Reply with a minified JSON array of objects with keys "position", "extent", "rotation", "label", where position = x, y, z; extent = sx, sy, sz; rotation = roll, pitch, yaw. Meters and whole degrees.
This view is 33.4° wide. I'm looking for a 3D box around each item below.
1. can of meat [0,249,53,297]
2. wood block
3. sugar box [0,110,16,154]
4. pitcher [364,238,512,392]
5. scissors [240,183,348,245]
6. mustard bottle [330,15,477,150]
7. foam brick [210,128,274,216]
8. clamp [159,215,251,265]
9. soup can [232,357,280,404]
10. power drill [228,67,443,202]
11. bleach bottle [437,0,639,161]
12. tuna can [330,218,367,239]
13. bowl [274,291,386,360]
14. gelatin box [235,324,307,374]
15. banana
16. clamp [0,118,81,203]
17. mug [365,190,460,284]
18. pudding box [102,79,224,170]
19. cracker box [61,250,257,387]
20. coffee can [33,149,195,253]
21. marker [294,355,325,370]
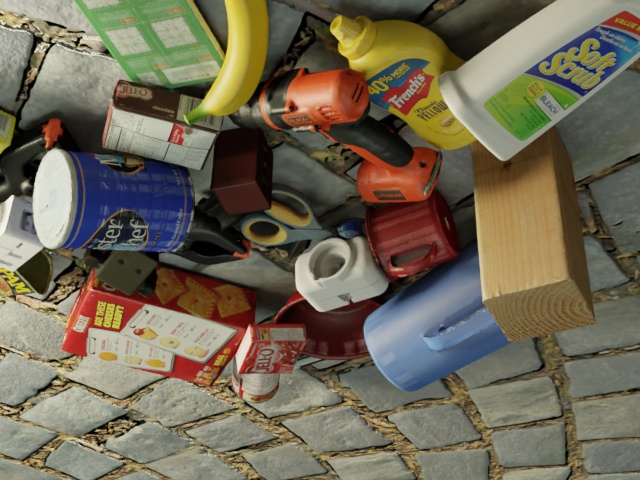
[{"position":[-0.391,0.028,1.308],"extent":[0.084,0.057,0.102],"rotation":[-7,142,18],"label":"can of meat"},{"position":[0.214,-0.013,1.088],"extent":[0.091,0.206,0.090],"rotation":[-15,141,22],"label":"wood block"},{"position":[-0.409,-0.093,1.152],"extent":[0.093,0.048,0.177],"rotation":[26,141,-29],"label":"sugar box"},{"position":[0.169,0.080,1.231],"extent":[0.243,0.145,0.149],"rotation":[-35,140,24],"label":"pitcher"},{"position":[-0.008,0.002,1.222],"extent":[0.096,0.016,0.201],"rotation":[-31,130,27],"label":"scissors"},{"position":[0.086,-0.159,1.021],"extent":[0.191,0.058,0.096],"rotation":[29,142,-32],"label":"mustard bottle"},{"position":[-0.081,-0.073,1.133],"extent":[0.051,0.078,0.053],"rotation":[-10,144,14],"label":"foam brick"},{"position":[-0.171,-0.001,1.272],"extent":[0.171,0.039,0.120],"rotation":[18,149,-11],"label":"clamp"},{"position":[-0.086,0.174,1.480],"extent":[0.068,0.068,0.102],"rotation":[5,143,-4],"label":"soup can"},{"position":[0.017,-0.102,1.067],"extent":[0.187,0.057,0.185],"rotation":[32,161,-37],"label":"power drill"},{"position":[0.232,-0.181,0.945],"extent":[0.251,0.068,0.102],"rotation":[-38,128,20],"label":"bleach bottle"},{"position":[0.044,0.013,1.280],"extent":[0.086,0.033,0.086],"rotation":[1,144,1],"label":"tuna can"},{"position":[0.022,0.092,1.372],"extent":[0.162,0.055,0.162],"rotation":[2,144,1],"label":"bowl"},{"position":[-0.063,0.140,1.358],"extent":[0.073,0.030,0.089],"rotation":[2,145,-18],"label":"gelatin box"},{"position":[-0.079,-0.187,0.988],"extent":[0.069,0.037,0.198],"rotation":[-16,138,-32],"label":"banana"},{"position":[-0.324,-0.066,1.190],"extent":[0.164,0.036,0.210],"rotation":[9,147,-11],"label":"clamp"},{"position":[0.105,0.000,1.195],"extent":[0.082,0.117,0.093],"rotation":[-19,117,19],"label":"mug"},{"position":[-0.163,-0.117,1.100],"extent":[0.113,0.039,0.090],"rotation":[14,154,-13],"label":"pudding box"},{"position":[-0.210,0.105,1.391],"extent":[0.213,0.072,0.164],"rotation":[17,141,-17],"label":"cracker box"},{"position":[-0.218,-0.039,1.130],"extent":[0.140,0.103,0.103],"rotation":[3,149,-36],"label":"coffee can"},{"position":[0.008,0.159,1.496],"extent":[0.121,0.020,0.020],"rotation":[-20,139,28],"label":"marker"}]
